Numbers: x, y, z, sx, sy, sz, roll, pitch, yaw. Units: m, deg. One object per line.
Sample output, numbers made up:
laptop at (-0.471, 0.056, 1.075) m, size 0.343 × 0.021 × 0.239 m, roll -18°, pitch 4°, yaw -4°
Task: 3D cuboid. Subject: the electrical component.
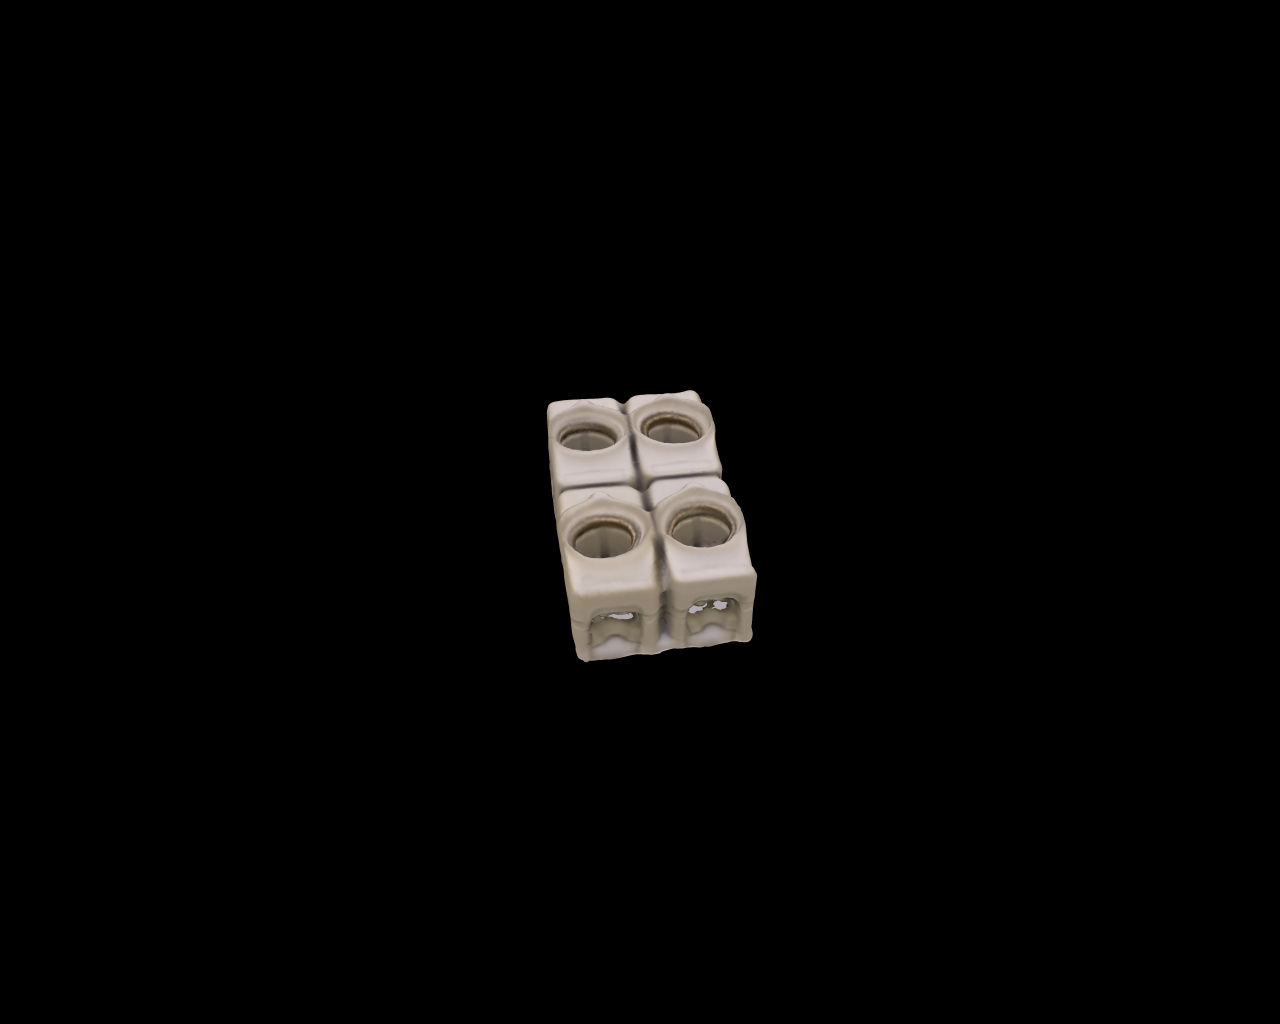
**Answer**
electrical component at (0.001, -0.003, 0.650) m, size 0.105 × 0.060 × 0.186 m, roll -5°, pitch 40°, yaw -6°
